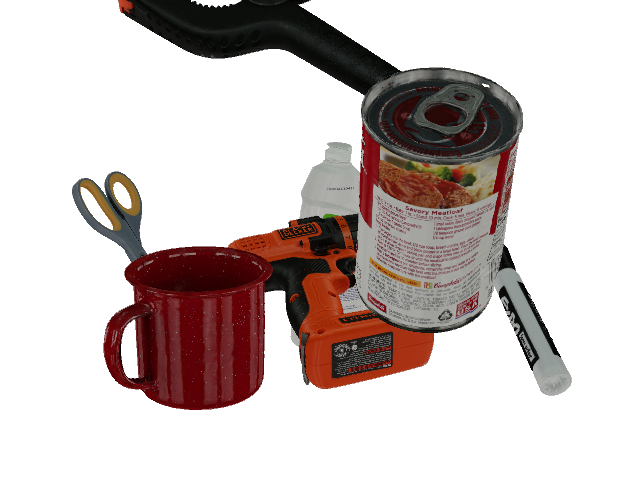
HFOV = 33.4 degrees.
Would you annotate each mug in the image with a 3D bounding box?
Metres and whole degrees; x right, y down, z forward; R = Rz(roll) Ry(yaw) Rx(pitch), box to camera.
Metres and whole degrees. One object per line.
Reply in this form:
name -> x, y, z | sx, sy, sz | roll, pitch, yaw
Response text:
mug -> -0.085, 0.059, 0.676 | 0.093, 0.081, 0.117 | 16, 23, 40

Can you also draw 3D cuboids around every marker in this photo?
marker -> 0.123, 0.043, 0.650 | 0.020, 0.020, 0.121 | 0, 40, -14

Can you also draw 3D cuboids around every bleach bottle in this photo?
bleach bottle -> 0.020, 0.007, 1.284 | 0.102, 0.251, 0.068 | -5, 19, -29

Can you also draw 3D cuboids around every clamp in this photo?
clamp -> -0.028, -0.147, 0.688 | 0.210, 0.164, 0.036 | -1, -37, -1

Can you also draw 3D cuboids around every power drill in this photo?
power drill -> 0.026, 0.040, 0.904 | 0.184, 0.057, 0.188 | -13, 32, -13

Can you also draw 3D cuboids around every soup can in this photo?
soup can -> 0.051, -0.017, 0.480 | 0.068, 0.102, 0.068 | 0, 41, 0

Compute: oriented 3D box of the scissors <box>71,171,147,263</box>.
scissors -> -0.197, 0.004, 1.186 | 0.016, 0.201, 0.096 | -27, 20, 35
